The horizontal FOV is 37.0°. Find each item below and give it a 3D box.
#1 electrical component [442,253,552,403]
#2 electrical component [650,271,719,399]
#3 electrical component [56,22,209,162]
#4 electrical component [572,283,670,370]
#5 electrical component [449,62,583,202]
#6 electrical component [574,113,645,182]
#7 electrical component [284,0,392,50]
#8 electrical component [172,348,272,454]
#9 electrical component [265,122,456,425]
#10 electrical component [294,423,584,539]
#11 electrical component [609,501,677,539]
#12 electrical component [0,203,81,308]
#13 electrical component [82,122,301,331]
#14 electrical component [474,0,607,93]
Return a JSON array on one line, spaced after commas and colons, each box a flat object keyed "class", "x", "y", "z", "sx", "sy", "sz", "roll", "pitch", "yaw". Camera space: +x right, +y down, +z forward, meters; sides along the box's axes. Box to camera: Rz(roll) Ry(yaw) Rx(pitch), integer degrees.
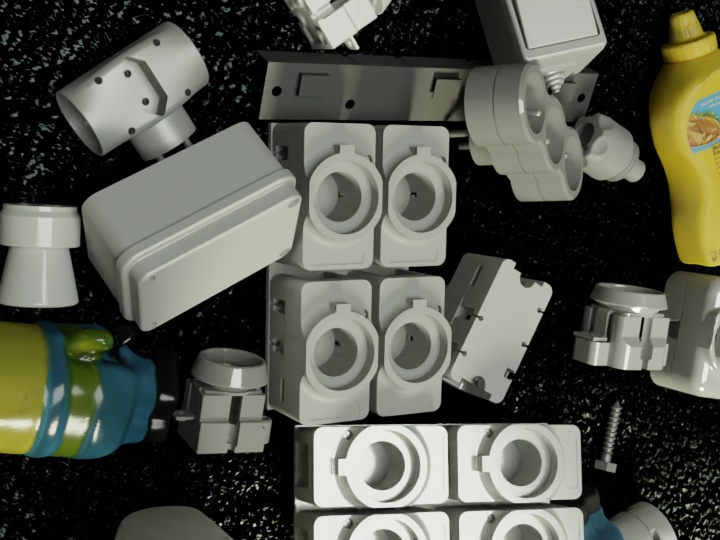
[{"class": "electrical component", "x": 0.083, "y": 0.039, "z": 0.748, "sx": 0.050, "sy": 0.056, "sz": 0.089, "roll": 31, "pitch": 81, "yaw": -28}, {"class": "electrical component", "x": 0.277, "y": 0.052, "z": 0.857, "sx": 0.054, "sy": 0.059, "sz": 0.095, "roll": 10, "pitch": 91, "yaw": -30}, {"class": "electrical component", "x": -0.122, "y": -0.090, "z": 0.626, "sx": 0.077, "sy": 0.043, "sz": 0.079, "roll": -39, "pitch": 113, "yaw": -20}, {"class": "electrical component", "x": 0.201, "y": 0.042, "z": 0.815, "sx": 0.078, "sy": 0.058, "sz": 0.057, "roll": 3, "pitch": 97, "yaw": -30}, {"class": "electrical component", "x": 0.098, "y": -0.090, "z": 0.732, "sx": 0.138, "sy": 0.074, "sz": 0.052, "roll": 39, "pitch": 56, "yaw": -56}, {"class": "electrical component", "x": 0.186, "y": -0.086, "z": 0.798, "sx": 0.062, "sy": 0.043, "sz": 0.043, "roll": 27, "pitch": 83, "yaw": -31}, {"class": "electrical component", "x": -0.012, "y": -0.173, "z": 0.676, "sx": 0.055, "sy": 0.048, "sz": 0.066, "roll": -37, "pitch": 112, "yaw": -12}, {"class": "electrical component", "x": -0.083, "y": 0.080, "z": 0.668, "sx": 0.066, "sy": 0.048, "sz": 0.055, "roll": 3, "pitch": 102, "yaw": -30}, {"class": "electrical component", "x": 0.000, "y": 0.000, "z": 0.695, "sx": 0.105, "sy": 0.060, "sz": 0.186, "roll": -2, "pitch": 97, "yaw": -29}, {"class": "electrical component", "x": 0.054, "y": 0.155, "z": 0.711, "sx": 0.186, "sy": 0.060, "sz": 0.105, "roll": 2, "pitch": 82, "yaw": -18}, {"class": "electrical component", "x": 0.214, "y": 0.217, "z": 0.846, "sx": 0.047, "sy": 0.055, "sz": 0.055, "roll": -18, "pitch": 105, "yaw": -23}, {"class": "electrical component", "x": -0.180, "y": -0.009, "z": 0.603, "sx": 0.045, "sy": 0.045, "sz": 0.055, "roll": 1, "pitch": 95, "yaw": -29}, {"class": "electrical component", "x": -0.095, "y": -0.024, "z": 0.620, "sx": 0.113, "sy": 0.078, "sz": 0.057, "roll": -30, "pitch": 71, "yaw": -23}, {"class": "electrical component", "x": 0.121, "y": -0.167, "z": 0.719, "sx": 0.062, "sy": 0.061, "sz": 0.096, "roll": -14, "pitch": 82, "yaw": -12}]
